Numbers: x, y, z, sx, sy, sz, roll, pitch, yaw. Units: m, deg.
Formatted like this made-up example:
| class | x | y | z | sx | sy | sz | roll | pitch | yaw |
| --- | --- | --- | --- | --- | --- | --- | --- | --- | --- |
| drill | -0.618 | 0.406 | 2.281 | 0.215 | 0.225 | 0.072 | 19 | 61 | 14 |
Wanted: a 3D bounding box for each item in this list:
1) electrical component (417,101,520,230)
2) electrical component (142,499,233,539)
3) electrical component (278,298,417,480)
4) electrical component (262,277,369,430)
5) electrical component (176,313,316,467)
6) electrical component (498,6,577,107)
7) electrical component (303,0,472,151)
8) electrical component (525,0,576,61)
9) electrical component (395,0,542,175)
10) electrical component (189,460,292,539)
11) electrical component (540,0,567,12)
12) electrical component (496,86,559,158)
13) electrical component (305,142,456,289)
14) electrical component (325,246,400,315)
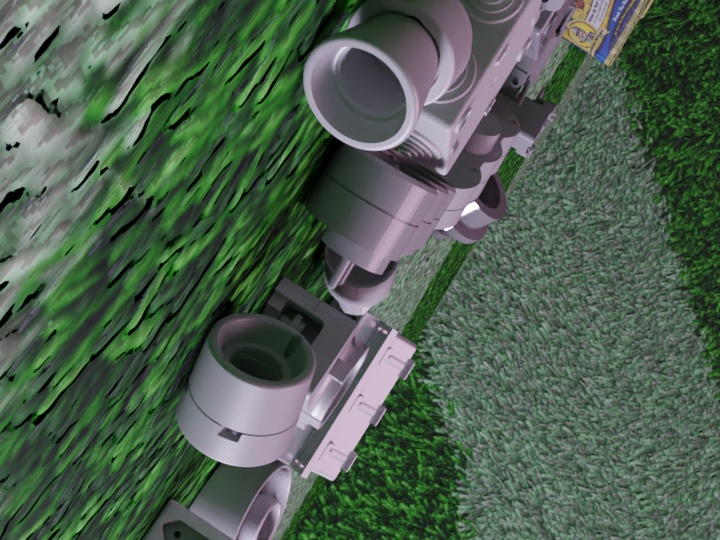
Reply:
| class | x | y | z | sx | sy | sz | roll | pitch | yaw |
| --- | --- | --- | --- | --- | --- | --- | --- | --- | --- |
| electrical component | 0.075 | -0.090 | 0.746 | 0.138 | 0.052 | 0.073 | -49 | 169 | -51 |
| electrical component | -0.117 | 0.191 | 0.657 | 0.083 | 0.047 | 0.075 | -56 | 173 | -17 |
| electrical component | -0.017 | 0.088 | 0.792 | 0.121 | 0.063 | 0.079 | -58 | -146 | -1 |
| electrical component | -0.032 | 0.051 | 0.596 | 0.050 | 0.056 | 0.089 | -56 | 173 | -19 |
| electrical component | -0.050 | 0.052 | 0.486 | 0.055 | 0.055 | 0.047 | -48 | 164 | -56 |
| electrical component | 0.112 | -0.159 | 0.760 | 0.081 | 0.042 | 0.064 | -62 | 169 | 26 |
| electrical component | 0.012 | -0.075 | 0.389 | 0.055 | 0.045 | 0.045 | -52 | 171 | -43 |
| electrical component | 0.101 | -0.169 | 0.596 | 0.099 | 0.048 | 0.100 | -59 | 174 | 6 |
| electrical component | 0.042 | -0.097 | 0.492 | 0.099 | 0.048 | 0.099 | -58 | 173 | -5 |
| electrical component | -0.094 | 0.172 | 0.773 | 0.099 | 0.064 | 0.099 | -57 | 160 | -34 |
| electrical component | 0.092 | -0.166 | 0.508 | 0.057 | 0.058 | 0.078 | -53 | 172 | -16 |
| electrical component | 0.128 | -0.131 | 0.905 | 0.081 | 0.064 | 0.042 | -56 | 172 | -14 |
| electrical component | 0.005 | -0.022 | 0.550 | 0.073 | 0.052 | 0.138 | -59 | 173 | 10 |
| electrical component | 0.000 | 0.000 | 0.654 | 0.043 | 0.043 | 0.081 | -56 | 174 | -14 |
